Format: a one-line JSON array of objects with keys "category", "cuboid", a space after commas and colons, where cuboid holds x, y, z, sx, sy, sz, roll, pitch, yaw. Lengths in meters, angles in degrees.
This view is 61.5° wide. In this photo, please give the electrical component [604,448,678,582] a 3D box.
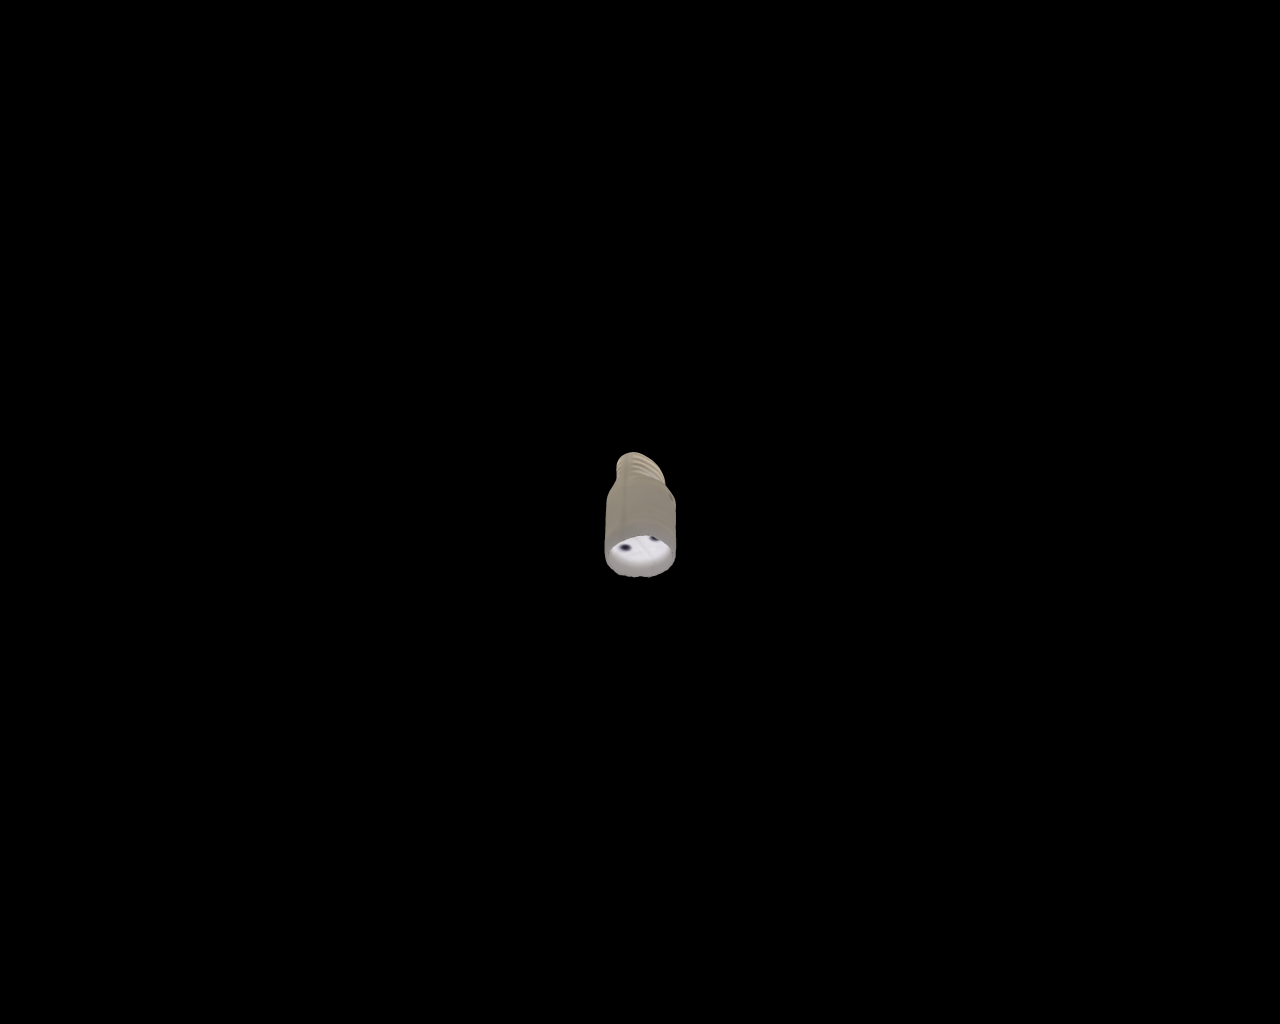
[{"category": "electrical component", "cuboid": [0.001, -0.003, 0.650, 0.043, 0.081, 0.043, 0, -41, 0]}]
